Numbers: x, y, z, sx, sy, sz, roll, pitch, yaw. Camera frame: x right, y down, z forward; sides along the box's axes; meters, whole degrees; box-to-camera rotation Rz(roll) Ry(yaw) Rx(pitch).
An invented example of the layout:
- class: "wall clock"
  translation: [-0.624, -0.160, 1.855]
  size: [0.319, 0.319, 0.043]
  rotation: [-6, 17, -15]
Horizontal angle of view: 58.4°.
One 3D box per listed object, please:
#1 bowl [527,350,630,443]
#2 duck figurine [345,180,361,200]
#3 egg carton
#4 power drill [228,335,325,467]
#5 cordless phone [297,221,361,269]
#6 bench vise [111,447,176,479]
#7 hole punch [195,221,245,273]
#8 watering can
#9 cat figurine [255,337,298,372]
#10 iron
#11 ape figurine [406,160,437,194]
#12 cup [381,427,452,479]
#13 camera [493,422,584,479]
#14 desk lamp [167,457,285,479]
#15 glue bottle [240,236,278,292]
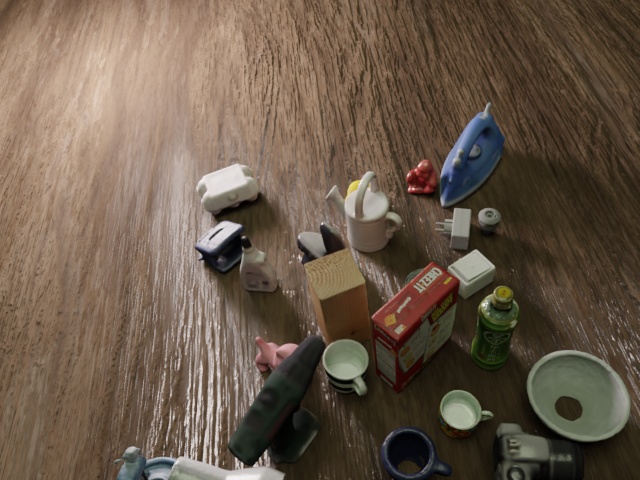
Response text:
- class: "bowl"
  translation: [0.448, 0.285, 1.011]
  size: [0.167, 0.075, 0.167]
  rotation: [-4, 51, 5]
- class: "duck figurine"
  translation: [0.094, -0.107, 1.366]
  size: [0.077, 0.086, 0.105]
  rotation: [27, 60, 26]
- class: "egg carton"
  translation: [-0.230, -0.127, 1.439]
  size: [0.150, 0.069, 0.107]
  rotation: [-23, 52, -10]
- class: "power drill"
  translation: [-0.058, 0.294, 0.988]
  size: [0.075, 0.209, 0.230]
  rotation: [26, 60, 26]
- class: "cordless phone"
  translation: [0.011, 0.004, 1.225]
  size: [0.094, 0.185, 0.147]
  rotation: [-38, 56, -21]
- class: "bench vise"
  translation: [-0.267, 0.428, 0.903]
  size: [0.121, 0.220, 0.207]
  rotation: [-12, 51, -1]
- class: "hole punch"
  translation: [-0.230, 0.005, 1.319]
  size: [0.100, 0.091, 0.109]
  rotation: [32, 62, 29]
- class: "watering can"
  translation: [0.096, -0.069, 1.266]
  size: [0.172, 0.194, 0.101]
  rotation: [2, 52, 10]
- class: "cat figurine"
  translation: [-0.073, 0.227, 1.103]
  size: [0.127, 0.118, 0.067]
  rotation: [27, 60, 26]
- class: "iron"
  translation: [0.357, -0.208, 1.374]
  size: [0.118, 0.142, 0.259]
  rotation: [22, 58, 24]
- class: "ape figurine"
  translation: [0.250, -0.156, 1.379]
  size: [0.076, 0.092, 0.077]
  rotation: [-32, 54, -17]
- class: "cup"
  translation: [0.163, 0.378, 0.963]
  size: [0.117, 0.095, 0.092]
  rotation: [15, 55, 19]
- class: "camera"
  translation: [0.358, 0.374, 0.935]
  size: [0.136, 0.101, 0.143]
  rotation: [1, 52, 9]
- class: "desk lamp"
  translation: [-0.147, 0.414, 0.902]
  size: [0.202, 0.214, 0.118]
  rotation: [10, 54, 16]
- class: "glue bottle"
  translation: [-0.140, 0.049, 1.218]
  size: [0.078, 0.173, 0.037]
  rotation: [3, 52, 11]
